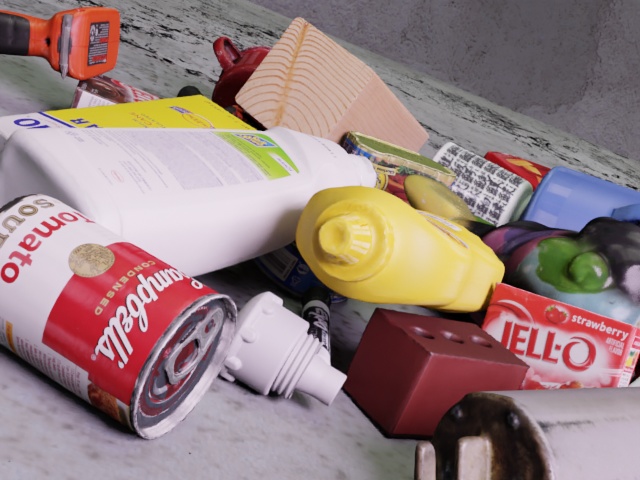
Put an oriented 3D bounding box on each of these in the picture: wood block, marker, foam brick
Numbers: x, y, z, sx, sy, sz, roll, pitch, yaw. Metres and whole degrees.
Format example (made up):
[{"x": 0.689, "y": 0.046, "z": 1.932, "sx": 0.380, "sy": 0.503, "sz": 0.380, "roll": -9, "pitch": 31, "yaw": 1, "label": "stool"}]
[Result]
[{"x": 0.018, "y": -0.108, "z": 0.960, "sx": 0.090, "sy": 0.091, "sz": 0.206, "roll": 40, "pitch": 5, "yaw": 20, "label": "wood block"}, {"x": -0.003, "y": 0.052, "z": 0.620, "sx": 0.020, "sy": 0.020, "sz": 0.121, "roll": 22, "pitch": 15, "yaw": -5, "label": "marker"}, {"x": 0.062, "y": 0.074, "z": 0.578, "sx": 0.078, "sy": 0.051, "sz": 0.053, "roll": 11, "pitch": 18, "yaw": -37, "label": "foam brick"}]

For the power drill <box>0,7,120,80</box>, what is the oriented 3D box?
[{"x": -0.266, "y": -0.175, "z": 0.884, "sx": 0.187, "sy": 0.057, "sz": 0.184, "roll": 7, "pitch": 16, "yaw": 4, "label": "power drill"}]

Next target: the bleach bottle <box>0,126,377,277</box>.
[{"x": -0.054, "y": -0.024, "z": 0.619, "sx": 0.250, "sy": 0.068, "sz": 0.103, "roll": -9, "pitch": 43, "yaw": -45, "label": "bleach bottle"}]

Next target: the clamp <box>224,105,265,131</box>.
[{"x": -0.045, "y": -0.044, "z": 0.826, "sx": 0.164, "sy": 0.036, "sz": 0.210, "roll": 21, "pitch": 24, "yaw": -17, "label": "clamp"}]

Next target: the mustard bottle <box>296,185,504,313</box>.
[{"x": 0.039, "y": 0.006, "z": 0.592, "sx": 0.096, "sy": 0.058, "sz": 0.191, "roll": 25, "pitch": 4, "yaw": 20, "label": "mustard bottle"}]

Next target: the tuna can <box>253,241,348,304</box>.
[{"x": -0.005, "y": 0.001, "z": 0.716, "sx": 0.086, "sy": 0.034, "sz": 0.086, "roll": 22, "pitch": 35, "yaw": -16, "label": "tuna can"}]

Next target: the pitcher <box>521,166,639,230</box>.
[{"x": 0.307, "y": 0.017, "z": 0.985, "sx": 0.243, "sy": 0.149, "sz": 0.144, "roll": 25, "pitch": 26, "yaw": 18, "label": "pitcher"}]

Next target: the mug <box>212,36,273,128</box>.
[{"x": -0.071, "y": -0.155, "z": 1.086, "sx": 0.117, "sy": 0.093, "sz": 0.081, "roll": 58, "pitch": 14, "yaw": -14, "label": "mug"}]

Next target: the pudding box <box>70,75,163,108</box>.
[{"x": -0.162, "y": -0.104, "z": 0.892, "sx": 0.090, "sy": 0.039, "sz": 0.113, "roll": 20, "pitch": 15, "yaw": -14, "label": "pudding box"}]

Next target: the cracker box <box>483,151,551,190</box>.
[{"x": 0.286, "y": -0.020, "z": 1.207, "sx": 0.164, "sy": 0.072, "sz": 0.214, "roll": 16, "pitch": 17, "yaw": -25, "label": "cracker box"}]

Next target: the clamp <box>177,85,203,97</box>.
[{"x": -0.097, "y": -0.101, "z": 0.980, "sx": 0.120, "sy": 0.039, "sz": 0.171, "roll": 23, "pitch": 15, "yaw": 6, "label": "clamp"}]

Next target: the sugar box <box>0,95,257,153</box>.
[{"x": -0.120, "y": -0.053, "z": 0.689, "sx": 0.093, "sy": 0.048, "sz": 0.175, "roll": 33, "pitch": 30, "yaw": 34, "label": "sugar box"}]

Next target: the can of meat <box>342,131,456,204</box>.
[{"x": 0.052, "y": -0.035, "z": 0.881, "sx": 0.102, "sy": 0.084, "sz": 0.057, "roll": 16, "pitch": 17, "yaw": -26, "label": "can of meat"}]

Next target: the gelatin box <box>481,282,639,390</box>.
[{"x": 0.132, "y": 0.072, "z": 0.615, "sx": 0.089, "sy": 0.073, "sz": 0.030, "roll": 19, "pitch": 0, "yaw": 33, "label": "gelatin box"}]

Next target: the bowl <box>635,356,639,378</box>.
[{"x": 0.241, "y": 0.068, "z": 0.861, "sx": 0.162, "sy": 0.055, "sz": 0.162, "roll": 21, "pitch": 15, "yaw": -6, "label": "bowl"}]

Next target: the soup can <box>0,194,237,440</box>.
[{"x": -0.096, "y": 0.031, "z": 0.460, "sx": 0.102, "sy": 0.068, "sz": 0.068, "roll": 28, "pitch": 16, "yaw": 20, "label": "soup can"}]
